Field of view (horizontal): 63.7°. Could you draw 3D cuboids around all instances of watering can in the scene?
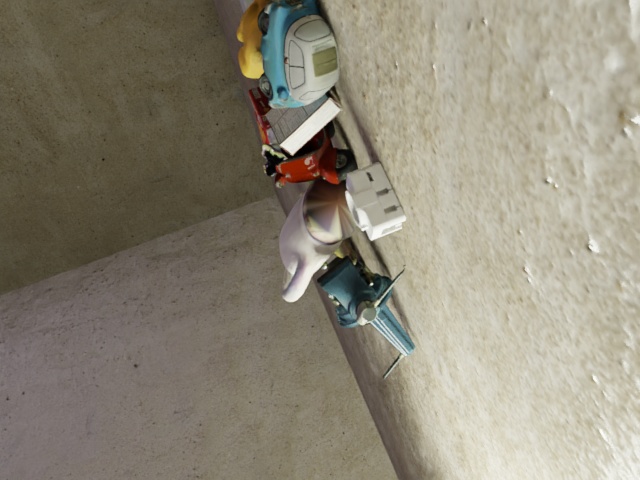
[{"bbox_3d":[-0.002,-0.054,0.964,0.220,0.103,0.356,128,161,-52],"label":"watering can"}]

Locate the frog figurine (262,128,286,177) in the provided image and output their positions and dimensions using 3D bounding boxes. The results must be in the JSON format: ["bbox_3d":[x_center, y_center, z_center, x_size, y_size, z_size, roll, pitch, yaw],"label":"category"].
[{"bbox_3d":[-0.106,-0.281,1.545,0.134,0.122,0.163,63,-145,-38],"label":"frog figurine"}]

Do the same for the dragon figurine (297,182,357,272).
[{"bbox_3d":[0.004,-0.060,1.198,0.409,0.122,0.243,174,83,-75],"label":"dragon figurine"}]
